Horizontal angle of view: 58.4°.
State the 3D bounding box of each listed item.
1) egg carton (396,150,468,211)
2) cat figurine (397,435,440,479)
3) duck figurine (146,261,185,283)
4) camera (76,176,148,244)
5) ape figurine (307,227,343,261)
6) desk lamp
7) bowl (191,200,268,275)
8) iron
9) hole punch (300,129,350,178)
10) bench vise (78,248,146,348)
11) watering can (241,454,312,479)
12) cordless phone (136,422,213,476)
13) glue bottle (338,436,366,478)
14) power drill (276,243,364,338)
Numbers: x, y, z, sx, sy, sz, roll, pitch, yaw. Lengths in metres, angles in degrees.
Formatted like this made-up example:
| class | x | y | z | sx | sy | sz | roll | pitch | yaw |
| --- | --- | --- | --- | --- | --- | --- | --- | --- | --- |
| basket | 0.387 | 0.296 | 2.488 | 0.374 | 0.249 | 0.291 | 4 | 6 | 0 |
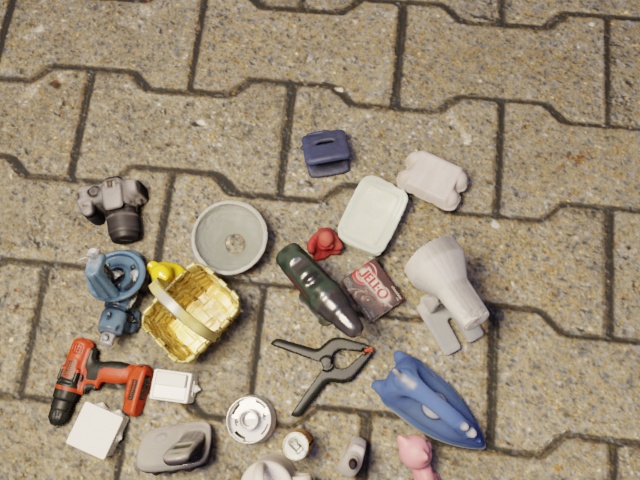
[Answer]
| class | x | y | z | sx | sy | sz | roll | pitch | yaw |
| --- | --- | --- | --- | --- | --- | --- | --- | --- | --- |
| egg carton | 0.251 | -0.133 | 1.278 | 0.150 | 0.069 | 0.107 | 25 | 78 | 8 |
| cat figurine | 0.193 | 0.432 | 1.108 | 0.067 | 0.118 | 0.128 | -21 | 75 | -3 |
| duck figurine | -0.330 | 0.082 | 1.235 | 0.104 | 0.086 | 0.077 | 36 | 80 | 11 |
| camera | -0.458 | -0.062 | 1.269 | 0.143 | 0.101 | 0.137 | -12 | 75 | -1 |
| ape figurine | 0.011 | 0.004 | 1.239 | 0.077 | 0.092 | 0.076 | 16 | 77 | 7 |
| desk lamp | 0.258 | 0.111 | 1.139 | 0.118 | 0.213 | 0.203 | -29 | 76 | -5 |
| bowl | -0.192 | 0.002 | 1.256 | 0.167 | 0.075 | 0.167 | 0 | 75 | 2 |
| iron | 0.231 | 0.328 | 1.121 | 0.258 | 0.141 | 0.119 | 36 | 80 | 10 |
| hole punch | 0.011 | -0.204 | 1.294 | 0.108 | 0.091 | 0.101 | -11 | 75 | 0 |
| bench vise | -0.414 | 0.104 | 1.163 | 0.121 | 0.220 | 0.207 | -14 | 75 | -1 |
| watering can | -0.106 | 0.467 | 1.070 | 0.173 | 0.194 | 0.101 | -33 | 76 | -6 |
| cordless phone | -0.289 | 0.405 | 1.098 | 0.147 | 0.185 | 0.094 | -11 | 75 | 0 |
| glue bottle | 0.062 | 0.417 | 1.088 | 0.037 | 0.173 | 0.078 | 23 | 78 | 8 |
| power drill | 0.005 | 0.112 | 1.151 | 0.076 | 0.208 | 0.229 | -41 | 77 | -8 |
